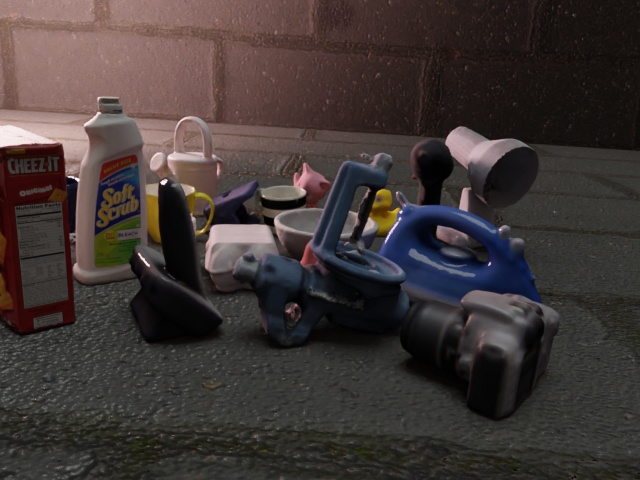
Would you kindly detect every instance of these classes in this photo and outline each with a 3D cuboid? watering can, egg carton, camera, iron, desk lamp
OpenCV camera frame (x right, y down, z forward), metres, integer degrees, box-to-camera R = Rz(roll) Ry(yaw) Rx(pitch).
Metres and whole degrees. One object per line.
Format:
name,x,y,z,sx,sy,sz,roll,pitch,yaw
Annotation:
watering can,-0.260,-0.150,1.156,0.100,0.194,0.173,7,18,12
egg carton,-0.115,0.022,0.843,0.107,0.069,0.150,0,18,-12
camera,0.166,0.097,0.608,0.136,0.101,0.144,16,21,35
iron,0.195,0.022,0.785,0.257,0.141,0.119,16,21,36
desk lamp,0.287,-0.095,1.058,0.118,0.213,0.202,-5,19,-26

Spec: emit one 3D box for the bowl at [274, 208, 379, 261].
bowl,0.008,0.003,0.921,0.167,0.075,0.167,3,17,-1

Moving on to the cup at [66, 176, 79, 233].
cup,-0.449,-0.053,0.973,0.092,0.095,0.117,1,17,-7

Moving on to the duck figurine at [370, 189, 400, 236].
duck figurine,0.122,-0.058,1.121,0.105,0.086,0.077,-7,20,-31

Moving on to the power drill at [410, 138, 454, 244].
power drill,0.182,-0.070,0.965,0.075,0.208,0.230,8,18,15

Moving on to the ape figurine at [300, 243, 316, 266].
ape figurine,-0.002,0.044,0.758,0.076,0.092,0.077,-12,23,-41

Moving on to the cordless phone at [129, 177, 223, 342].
cordless phone,-0.173,0.010,0.674,0.094,0.185,0.147,-7,20,-31

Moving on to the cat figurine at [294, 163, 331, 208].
cat figurine,-0.027,-0.103,1.183,0.067,0.118,0.127,-4,19,-24

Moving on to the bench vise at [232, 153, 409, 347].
bench vise,0.014,0.012,0.650,0.208,0.220,0.121,-8,20,-32

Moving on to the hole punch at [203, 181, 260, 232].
hole punch,-0.166,-0.065,1.078,0.101,0.091,0.108,3,17,0
